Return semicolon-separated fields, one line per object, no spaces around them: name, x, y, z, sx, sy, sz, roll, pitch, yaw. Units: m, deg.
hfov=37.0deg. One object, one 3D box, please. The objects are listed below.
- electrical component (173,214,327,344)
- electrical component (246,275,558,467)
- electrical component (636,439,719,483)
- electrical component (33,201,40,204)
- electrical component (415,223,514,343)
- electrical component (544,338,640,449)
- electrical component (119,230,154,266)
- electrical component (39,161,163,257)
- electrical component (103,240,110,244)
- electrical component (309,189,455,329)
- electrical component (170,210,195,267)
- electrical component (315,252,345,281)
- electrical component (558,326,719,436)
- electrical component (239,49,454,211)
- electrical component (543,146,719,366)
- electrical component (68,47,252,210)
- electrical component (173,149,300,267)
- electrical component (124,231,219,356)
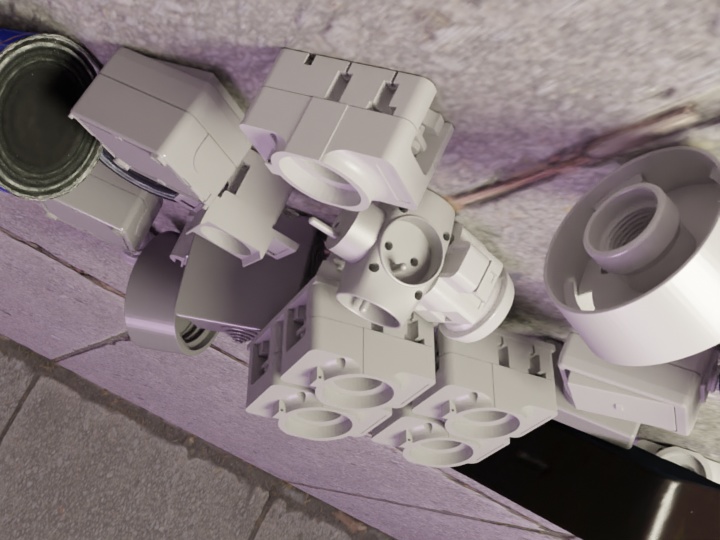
electrical component;-0.078;0.004;0.784;0.100;0.099;0.048;10;164;12
electrical component;0.028;0.077;0.730;0.186;0.060;0.105;17;144;-24
electrical component;0.270;0.182;0.897;0.089;0.050;0.055;15;161;33
electrical component;-0.261;-0.084;0.878;0.055;0.047;0.055;24;163;8
electrical component;0.059;0.009;0.673;0.057;0.058;0.078;38;160;-28
electrical component;0.162;0.082;0.760;0.083;0.047;0.075;21;163;16
electrical component;-0.207;-0.026;1.000;0.035;0.035;0.061;27;161;-3
electrical component;-0.207;-0.063;0.837;0.096;0.061;0.061;25;164;4
electrical component;-0.221;-0.056;0.913;0.062;0.048;0.048;36;162;-10
electrical component;0.007;-0.018;0.631;0.079;0.077;0.044;32;163;-18
electrical component;-0.128;-0.023;0.868;0.040;0.046;0.040;24;163;8
electrical component;0.000;0.000;0.734;0.048;0.055;0.066;19;162;22
electrical component;0.175;0.062;0.654;0.096;0.061;0.061;18;162;25
electrical component;-0.008;-0.067;0.540;0.089;0.055;0.050;17;161;27
electrical component;0.132;-0.004;0.464;0.064;0.099;0.099;42;158;-26
electrical component;-0.119;-0.090;0.640;0.096;0.061;0.061;26;166;30
electrical component;-0.075;-0.042;0.702;0.081;0.063;0.042;30;162;-16
electrical component;-0.152;0.024;0.951;0.060;0.108;0.108;13;160;20
